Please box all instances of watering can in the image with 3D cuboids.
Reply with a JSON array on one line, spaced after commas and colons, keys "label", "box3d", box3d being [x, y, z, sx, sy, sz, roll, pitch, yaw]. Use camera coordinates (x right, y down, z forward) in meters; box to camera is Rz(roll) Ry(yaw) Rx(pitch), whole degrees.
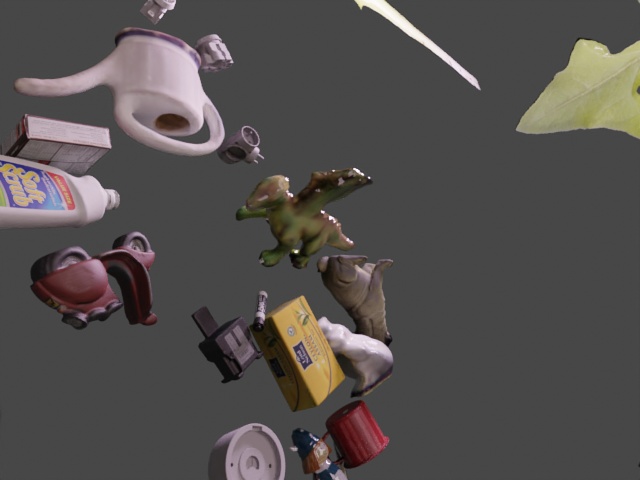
[{"label": "watering can", "box3d": [-0.305, -0.260, 0.853, 0.346, 0.102, 0.228, 16, 55, -44]}]

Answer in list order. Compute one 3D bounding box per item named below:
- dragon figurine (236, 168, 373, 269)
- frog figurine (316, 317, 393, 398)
[{"label": "dragon figurine", "box3d": [0.003, -0.049, 0.979, 0.410, 0.239, 0.124, 3, 61, -47]}, {"label": "frog figurine", "box3d": [0.061, 0.208, 0.982, 0.161, 0.122, 0.136, 59, 2, 11]}]
